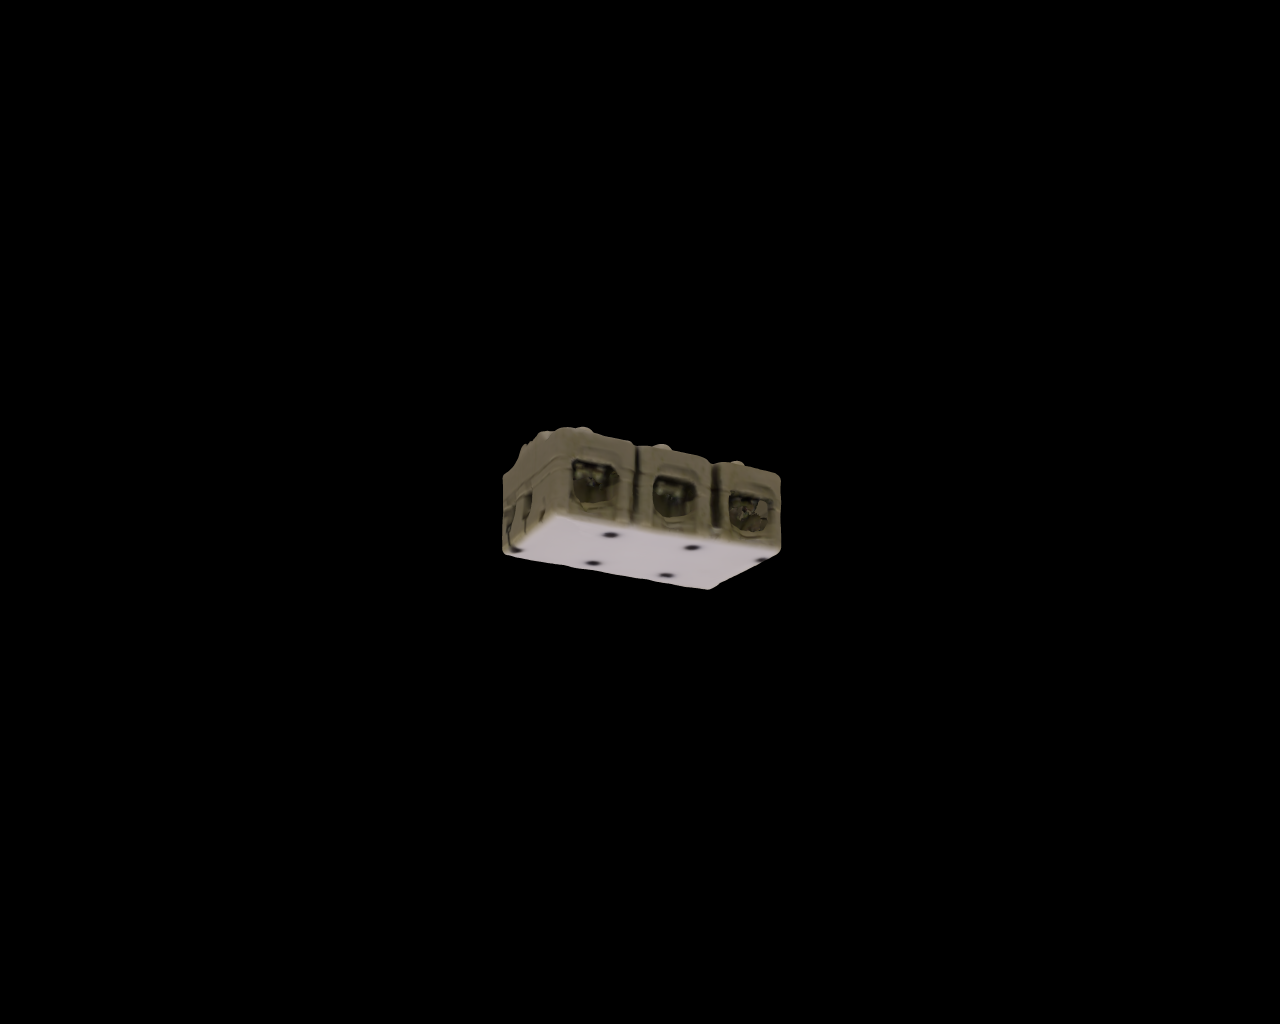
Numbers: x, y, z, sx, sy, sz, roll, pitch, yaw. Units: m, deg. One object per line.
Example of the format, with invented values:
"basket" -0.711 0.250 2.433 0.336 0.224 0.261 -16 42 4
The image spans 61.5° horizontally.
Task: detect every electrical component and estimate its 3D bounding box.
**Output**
"electrical component" 0.001 -0.003 0.650 0.150 0.062 0.089 11 -23 -27
